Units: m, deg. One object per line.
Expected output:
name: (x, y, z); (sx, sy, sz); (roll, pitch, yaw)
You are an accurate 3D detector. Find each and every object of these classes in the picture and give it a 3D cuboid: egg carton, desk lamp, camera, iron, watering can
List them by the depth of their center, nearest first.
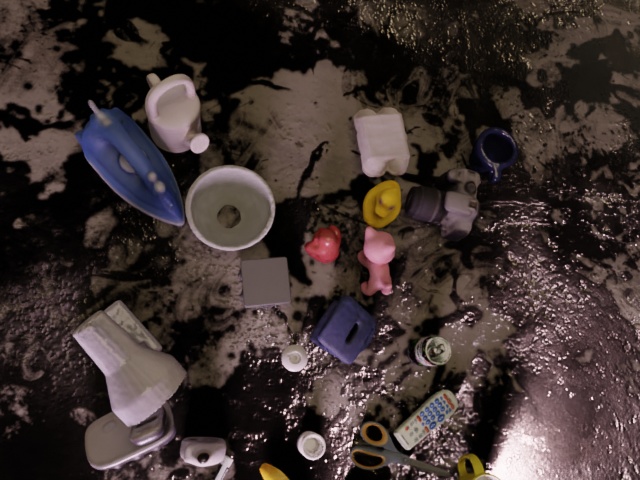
desk lamp: (-0.319, 0.194, 0.935); (0.118, 0.213, 0.203); (-42, 87, -17)
iron: (-0.336, -0.141, 1.049); (0.119, 0.141, 0.258); (-41, 87, -17)
watering can: (-0.265, -0.239, 1.060); (0.173, 0.194, 0.101); (34, 73, -2)
camera: (0.252, -0.085, 1.175); (0.137, 0.100, 0.143); (13, 75, -8)
egg carton: (0.128, -0.204, 1.195); (0.107, 0.069, 0.150); (-8, 78, -13)

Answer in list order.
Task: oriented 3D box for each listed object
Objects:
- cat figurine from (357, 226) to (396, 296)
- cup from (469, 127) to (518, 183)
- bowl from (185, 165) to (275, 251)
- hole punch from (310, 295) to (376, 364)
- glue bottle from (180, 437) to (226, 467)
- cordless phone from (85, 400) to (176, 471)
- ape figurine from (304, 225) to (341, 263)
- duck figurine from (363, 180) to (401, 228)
cat figurine: (0.117, 0.039, 1.110); (0.067, 0.117, 0.128); (-7, 78, -12)
cup: (0.360, -0.169, 1.220); (0.092, 0.095, 0.118); (6, 76, -10)
bowl: (-0.171, -0.055, 1.097); (0.167, 0.074, 0.167); (3, 76, -11)
hole punch: (0.051, 0.169, 1.079); (0.101, 0.091, 0.109); (34, 73, -2)
glue bottle: (-0.193, 0.352, 0.944); (0.078, 0.173, 0.037); (7, 75, -9)
cordless phone: (-0.310, 0.314, 0.923); (0.148, 0.185, 0.094); (-25, 82, -16)
ape figurine: (0.010, 0.004, 1.110); (0.078, 0.092, 0.076); (-16, 80, -14)
duck figurine: (0.134, -0.080, 1.158); (0.077, 0.086, 0.105); (30, 73, -3)
